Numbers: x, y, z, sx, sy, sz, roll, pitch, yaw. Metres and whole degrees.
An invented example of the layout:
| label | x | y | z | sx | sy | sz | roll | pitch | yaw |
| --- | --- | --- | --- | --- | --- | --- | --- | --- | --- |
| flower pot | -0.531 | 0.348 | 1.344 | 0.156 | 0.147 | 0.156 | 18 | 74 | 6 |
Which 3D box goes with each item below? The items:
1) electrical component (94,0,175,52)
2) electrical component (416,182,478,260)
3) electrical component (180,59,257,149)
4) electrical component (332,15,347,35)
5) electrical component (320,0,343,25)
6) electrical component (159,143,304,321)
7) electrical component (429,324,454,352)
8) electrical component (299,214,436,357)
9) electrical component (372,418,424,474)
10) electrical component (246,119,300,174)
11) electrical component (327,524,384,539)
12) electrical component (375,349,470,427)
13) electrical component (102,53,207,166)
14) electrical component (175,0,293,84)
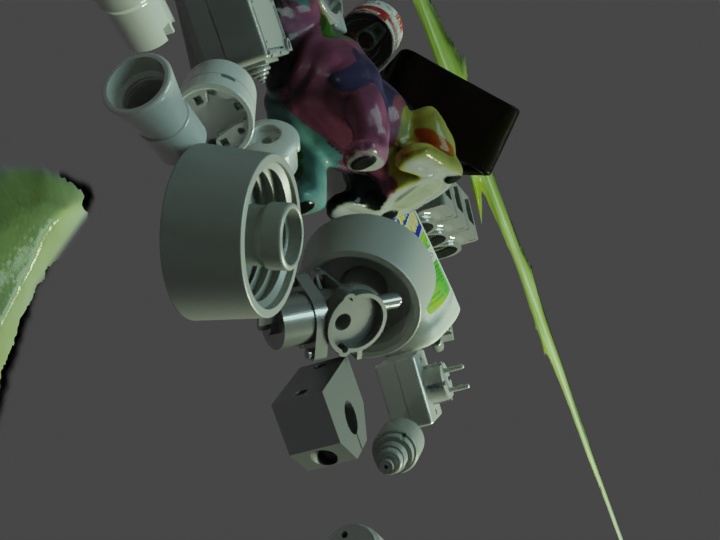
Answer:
| label | x | y | z | sx | sy | sz | roll | pitch | yaw |
| --- | --- | --- | --- | --- | --- | --- | --- | --- | --- |
| electrical component | -0.136 | -0.161 | 0.651 | 0.046 | 0.040 | 0.040 | 65 | 17 | -51 |
| electrical component | 0.063 | -0.058 | 1.145 | 0.150 | 0.089 | 0.061 | 33 | 43 | -67 |
| electrical component | -0.095 | -0.108 | 0.712 | 0.047 | 0.055 | 0.055 | -88 | 157 | -56 |
| electrical component | -0.045 | -0.265 | 1.058 | 0.076 | 0.047 | 0.083 | -15 | 89 | -74 |
| electrical component | -0.064 | -0.264 | 0.966 | 0.108 | 0.060 | 0.108 | -16 | 90 | -75 |
| electrical component | -0.069 | -0.021 | 0.646 | 0.108 | 0.060 | 0.108 | 3 | 90 | -74 |
| electrical component | 0.077 | 0.048 | 1.173 | 0.055 | 0.048 | 0.066 | 64 | 17 | -56 |
| electrical component | 0.001 | 0.018 | 0.830 | 0.060 | 0.108 | 0.108 | -70 | 142 | -55 |
| electrical component | 0.030 | 0.153 | 0.910 | 0.078 | 0.040 | 0.040 | -37 | 110 | -73 |
| electrical component | -0.068 | -0.078 | 0.803 | 0.062 | 0.048 | 0.048 | 88 | 0 | -48 |
| electrical component | 0.003 | 0.207 | 0.755 | 0.055 | 0.045 | 0.045 | 54 | 25 | -50 |
| electrical component | 0.063 | 0.108 | 1.003 | 0.047 | 0.077 | 0.065 | -16 | 90 | -74 |
| electrical component | -0.119 | -0.092 | 0.640 | 0.065 | 0.044 | 0.044 | 58 | 22 | -58 |
| electrical component | -0.094 | -0.177 | 0.771 | 0.061 | 0.061 | 0.096 | -51 | 123 | -72 |
